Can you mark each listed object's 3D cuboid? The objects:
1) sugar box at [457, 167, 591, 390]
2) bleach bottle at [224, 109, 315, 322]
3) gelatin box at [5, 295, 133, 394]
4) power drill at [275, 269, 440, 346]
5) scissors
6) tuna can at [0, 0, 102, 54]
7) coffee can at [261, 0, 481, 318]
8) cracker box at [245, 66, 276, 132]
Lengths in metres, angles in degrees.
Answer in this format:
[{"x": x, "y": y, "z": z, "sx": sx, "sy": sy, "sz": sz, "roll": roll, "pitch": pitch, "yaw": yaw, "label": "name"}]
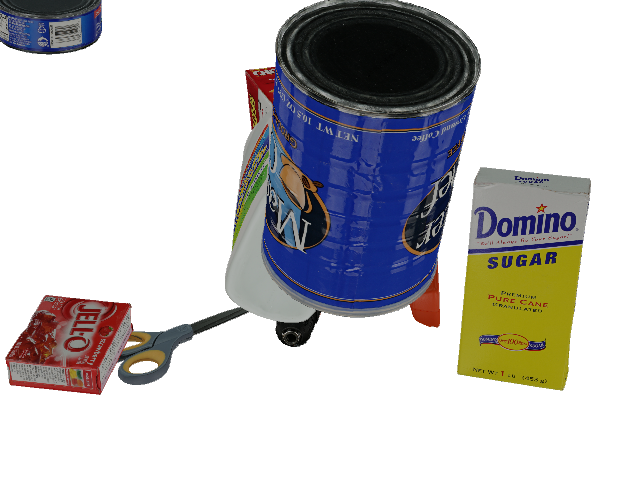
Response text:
[{"x": 0.167, "y": 0.032, "z": 0.885, "sx": 0.093, "sy": 0.176, "sz": 0.048, "roll": 7, "pitch": 24, "yaw": 14, "label": "sugar box"}, {"x": -0.031, "y": -0.036, "z": 0.798, "sx": 0.068, "sy": 0.103, "sz": 0.251, "roll": 20, "pitch": 17, "yaw": -13, "label": "bleach bottle"}, {"x": -0.194, "y": 0.080, "z": 0.836, "sx": 0.073, "sy": 0.030, "sz": 0.089, "roll": 5, "pitch": 32, "yaw": 7, "label": "gelatin box"}, {"x": 0.044, "y": 0.065, "z": 1.237, "sx": 0.188, "sy": 0.057, "sz": 0.184, "roll": 0, "pitch": 27, "yaw": 7, "label": "power drill"}, {"x": -0.145, "y": 0.109, "z": 1.129, "sx": 0.201, "sy": 0.016, "sz": 0.096, "roll": -10, "pitch": 31, "yaw": -27, "label": "scissors"}, {"x": -0.215, "y": -0.179, "z": 0.841, "sx": 0.086, "sy": 0.034, "sz": 0.086, "roll": 4, "pitch": 35, "yaw": -3, "label": "tuna can"}, {"x": 0.023, "y": -0.043, "z": 0.571, "sx": 0.102, "sy": 0.140, "sz": 0.103, "roll": 3, "pitch": 44, "yaw": -4, "label": "coffee can"}, {"x": -0.011, "y": -0.060, "z": 0.988, "sx": 0.072, "sy": 0.164, "sz": 0.214, "roll": -9, "pitch": 24, "yaw": -11, "label": "cracker box"}]
